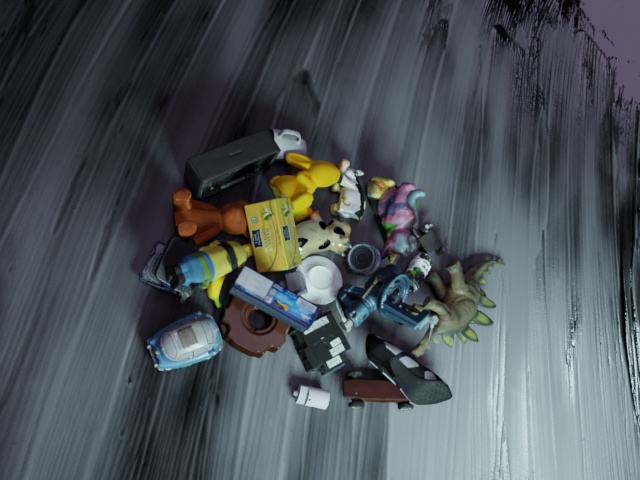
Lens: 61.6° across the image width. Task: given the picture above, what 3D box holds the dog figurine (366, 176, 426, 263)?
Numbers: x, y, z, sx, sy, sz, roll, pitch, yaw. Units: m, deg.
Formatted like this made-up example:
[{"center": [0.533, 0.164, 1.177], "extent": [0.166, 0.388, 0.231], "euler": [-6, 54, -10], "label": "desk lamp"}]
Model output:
[{"center": [0.191, -0.051, 1.453], "extent": [0.192, 0.108, 0.219], "euler": [15, 84, 29], "label": "dog figurine"}]

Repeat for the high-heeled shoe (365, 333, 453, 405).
[{"center": [0.213, 0.313, 1.313], "extent": [0.248, 0.086, 0.145], "euler": [31, 17, -32], "label": "high-heeled shoe"}]

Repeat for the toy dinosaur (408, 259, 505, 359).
[{"center": [0.376, 0.159, 1.444], "extent": [0.198, 0.105, 0.471], "euler": [50, 55, -8], "label": "toy dinosaur"}]

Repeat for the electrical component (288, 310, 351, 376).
[{"center": [0.003, 0.253, 1.288], "extent": [0.115, 0.058, 0.134], "euler": [-22, 79, -25], "label": "electrical component"}]

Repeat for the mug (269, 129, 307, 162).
[{"center": [-0.086, -0.255, 1.431], "extent": [0.107, 0.109, 0.081], "euler": [7, 55, -31], "label": "mug"}]

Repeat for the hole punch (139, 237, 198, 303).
[{"center": [-0.336, 0.064, 1.226], "extent": [0.115, 0.092, 0.142], "euler": [41, 53, -37], "label": "hole punch"}]

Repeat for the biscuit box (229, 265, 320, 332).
[{"center": [-0.103, 0.136, 1.225], "extent": [0.203, 0.063, 0.059], "euler": [31, 63, -6], "label": "biscuit box"}]

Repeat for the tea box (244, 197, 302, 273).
[{"center": [-0.112, -0.012, 1.290], "extent": [0.068, 0.098, 0.169], "euler": [-17, 96, -57], "label": "tea box"}]

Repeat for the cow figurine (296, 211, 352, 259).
[{"center": [-0.003, -0.004, 1.372], "extent": [0.195, 0.085, 0.127], "euler": [-21, 72, -29], "label": "cow figurine"}]

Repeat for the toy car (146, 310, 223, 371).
[{"center": [-0.288, 0.214, 1.166], "extent": [0.162, 0.103, 0.109], "euler": [-16, 75, -28], "label": "toy car"}]

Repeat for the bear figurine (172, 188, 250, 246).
[{"center": [-0.247, -0.053, 1.275], "extent": [0.196, 0.132, 0.120], "euler": [-5, 72, -16], "label": "bear figurine"}]

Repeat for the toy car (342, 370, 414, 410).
[{"center": [0.141, 0.364, 1.299], "extent": [0.202, 0.053, 0.089], "euler": [7, 62, -23], "label": "toy car"}]

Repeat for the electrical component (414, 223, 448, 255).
[{"center": [0.311, -0.001, 1.513], "extent": [0.078, 0.045, 0.102], "euler": [-24, 79, -29], "label": "electrical component"}]

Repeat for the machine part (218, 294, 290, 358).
[{"center": [-0.147, 0.184, 1.258], "extent": [0.179, 0.056, 0.179], "euler": [7, 68, -18], "label": "machine part"}]

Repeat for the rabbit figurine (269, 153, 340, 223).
[{"center": [-0.034, -0.149, 1.399], "extent": [0.173, 0.121, 0.162], "euler": [-32, 60, -9], "label": "rabbit figurine"}]

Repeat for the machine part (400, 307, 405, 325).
[{"center": [0.197, 0.159, 1.412], "extent": [0.084, 0.039, 0.139], "euler": [-20, 76, -35], "label": "machine part"}]

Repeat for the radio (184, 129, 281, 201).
[{"center": [-0.221, -0.184, 1.331], "extent": [0.229, 0.131, 0.073], "euler": [-27, 82, -28], "label": "radio"}]

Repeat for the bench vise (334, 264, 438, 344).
[{"center": [0.165, 0.159, 1.296], "extent": [0.241, 0.128, 0.223], "euler": [25, 44, 36], "label": "bench vise"}]

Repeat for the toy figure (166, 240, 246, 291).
[{"center": [-0.246, 0.058, 1.194], "extent": [0.180, 0.089, 0.082], "euler": [-20, 115, -44], "label": "toy figure"}]

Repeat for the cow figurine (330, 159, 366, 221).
[{"center": [0.085, -0.139, 1.467], "extent": [0.098, 0.068, 0.167], "euler": [13, 69, -22], "label": "cow figurine"}]
